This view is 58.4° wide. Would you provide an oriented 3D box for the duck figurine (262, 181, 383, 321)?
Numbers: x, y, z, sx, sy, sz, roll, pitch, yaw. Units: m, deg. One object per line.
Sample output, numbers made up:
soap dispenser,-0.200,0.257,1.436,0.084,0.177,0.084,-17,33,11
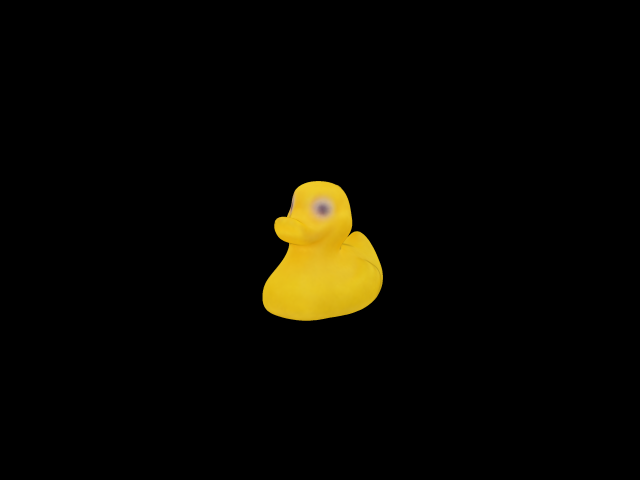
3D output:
duck figurine,0.004,0.001,0.400,0.077,0.086,0.105,8,14,35
